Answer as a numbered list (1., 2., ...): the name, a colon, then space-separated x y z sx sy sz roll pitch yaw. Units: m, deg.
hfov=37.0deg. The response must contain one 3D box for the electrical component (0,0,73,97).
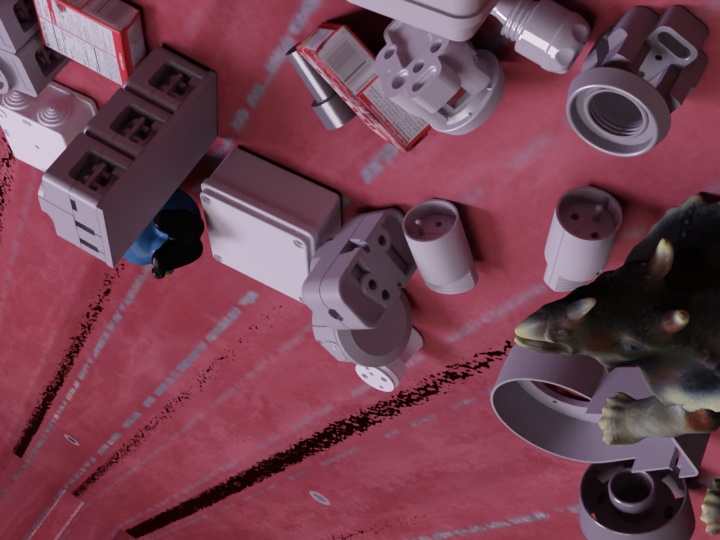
1. electrical component: -0.306 -0.219 0.871 0.089 0.061 0.150 22 151 21

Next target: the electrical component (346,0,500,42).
1. electrical component: 0.045 -0.172 0.516 0.078 0.113 0.057 25 148 18

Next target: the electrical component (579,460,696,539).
1. electrical component: 0.239 0.205 0.933 0.099 0.099 0.064 15 140 32

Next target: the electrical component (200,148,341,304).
1. electrical component: -0.074 -0.036 0.921 0.109 0.056 0.108 26 152 15

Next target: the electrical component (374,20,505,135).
1. electrical component: 0.050 -0.117 0.648 0.057 0.078 0.058 31 118 -35

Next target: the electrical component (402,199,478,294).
1. electrical component: 0.064 -0.011 0.828 0.043 0.043 0.081 15 147 32

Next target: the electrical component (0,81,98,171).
1. electrical component: -0.289 -0.131 1.009 0.100 0.048 0.099 25 152 16

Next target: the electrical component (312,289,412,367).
1. electrical component: 0.002 0.045 0.947 0.080 0.080 0.051 47 155 -23

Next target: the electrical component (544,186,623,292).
1. electrical component: 0.148 -0.016 0.730 0.043 0.043 0.081 26 152 15

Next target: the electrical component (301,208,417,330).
1. electrical component: 0.000 0.000 0.858 0.059 0.095 0.053 -5 134 51

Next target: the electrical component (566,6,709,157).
1. electrical component: 0.147 -0.099 0.583 0.058 0.057 0.078 37 152 -7

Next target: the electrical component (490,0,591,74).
1. electrical component: 0.096 -0.137 0.601 0.061 0.035 0.035 32 153 9

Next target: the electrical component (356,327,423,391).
1. electrical component: 0.027 0.079 0.999 0.045 0.055 0.045 26 152 15

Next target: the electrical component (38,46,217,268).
1. electrical component: -0.179 -0.091 0.844 0.062 0.150 0.089 29 152 8
